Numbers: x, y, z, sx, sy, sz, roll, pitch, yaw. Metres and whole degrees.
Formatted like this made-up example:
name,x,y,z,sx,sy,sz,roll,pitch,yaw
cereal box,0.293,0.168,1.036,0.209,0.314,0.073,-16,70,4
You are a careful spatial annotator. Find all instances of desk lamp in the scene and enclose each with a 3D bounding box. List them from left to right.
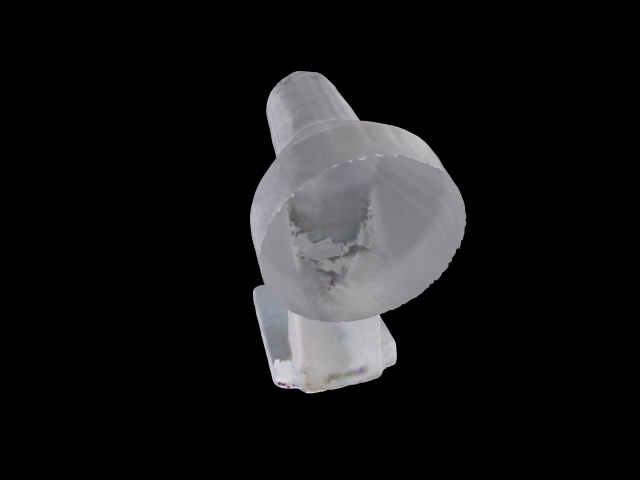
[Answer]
name,x,y,z,sx,sy,sz,roll,pitch,yaw
desk lamp,0.004,0.001,0.400,0.118,0.214,0.202,-7,27,-13
